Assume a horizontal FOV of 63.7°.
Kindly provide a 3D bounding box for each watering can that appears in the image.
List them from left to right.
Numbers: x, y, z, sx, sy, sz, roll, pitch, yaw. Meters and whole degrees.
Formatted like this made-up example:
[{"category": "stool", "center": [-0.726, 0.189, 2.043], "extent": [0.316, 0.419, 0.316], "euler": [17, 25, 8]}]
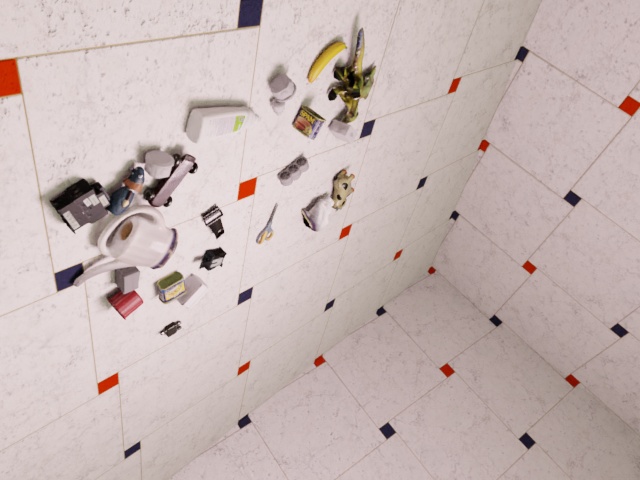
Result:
[{"category": "watering can", "center": [-0.580, 0.035, 1.578], "extent": [0.222, 0.106, 0.344], "euler": [25, 113, -44]}]

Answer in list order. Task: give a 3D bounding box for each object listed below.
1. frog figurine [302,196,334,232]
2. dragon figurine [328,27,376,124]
[{"category": "frog figurine", "center": [0.007, -0.116, 2.313], "extent": [0.160, 0.125, 0.134], "euler": [-30, 130, -13]}, {"category": "dragon figurine", "center": [0.146, -0.607, 1.950], "extent": [0.247, 0.123, 0.401], "euler": [-44, 159, -53]}]
